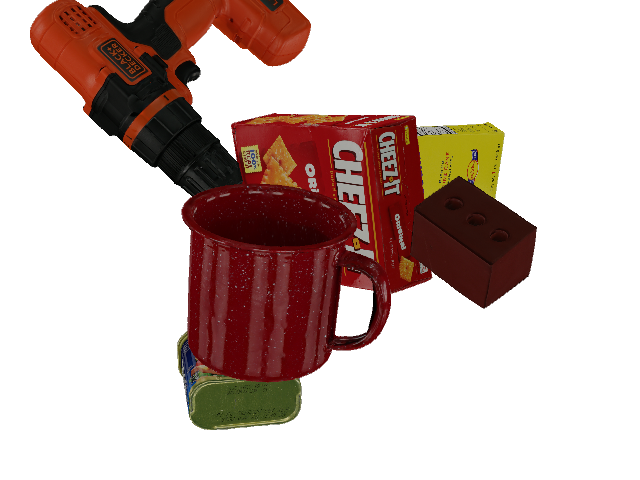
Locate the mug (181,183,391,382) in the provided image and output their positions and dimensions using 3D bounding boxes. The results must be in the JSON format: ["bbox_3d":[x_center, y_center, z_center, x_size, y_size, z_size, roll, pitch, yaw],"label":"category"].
[{"bbox_3d":[-0.019,0.025,0.574,0.117,0.081,0.093,12,24,15],"label":"mug"}]

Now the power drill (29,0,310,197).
[{"bbox_3d":[-0.088,-0.128,0.778,0.187,0.184,0.057,-44,-1,-42],"label":"power drill"}]

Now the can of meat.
[{"bbox_3d":[-0.071,0.119,0.933,0.102,0.057,0.084,-4,27,-11],"label":"can of meat"}]

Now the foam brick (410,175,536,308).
[{"bbox_3d":[0.112,0.001,0.788,0.052,0.051,0.078,-34,56,-29],"label":"foam brick"}]

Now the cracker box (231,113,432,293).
[{"bbox_3d":[0.006,-0.043,1.081,0.071,0.164,0.214,-19,18,-37],"label":"cracker box"}]

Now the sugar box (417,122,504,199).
[{"bbox_3d":[0.132,-0.090,1.293,0.176,0.093,0.048,-7,26,-22],"label":"sugar box"}]
